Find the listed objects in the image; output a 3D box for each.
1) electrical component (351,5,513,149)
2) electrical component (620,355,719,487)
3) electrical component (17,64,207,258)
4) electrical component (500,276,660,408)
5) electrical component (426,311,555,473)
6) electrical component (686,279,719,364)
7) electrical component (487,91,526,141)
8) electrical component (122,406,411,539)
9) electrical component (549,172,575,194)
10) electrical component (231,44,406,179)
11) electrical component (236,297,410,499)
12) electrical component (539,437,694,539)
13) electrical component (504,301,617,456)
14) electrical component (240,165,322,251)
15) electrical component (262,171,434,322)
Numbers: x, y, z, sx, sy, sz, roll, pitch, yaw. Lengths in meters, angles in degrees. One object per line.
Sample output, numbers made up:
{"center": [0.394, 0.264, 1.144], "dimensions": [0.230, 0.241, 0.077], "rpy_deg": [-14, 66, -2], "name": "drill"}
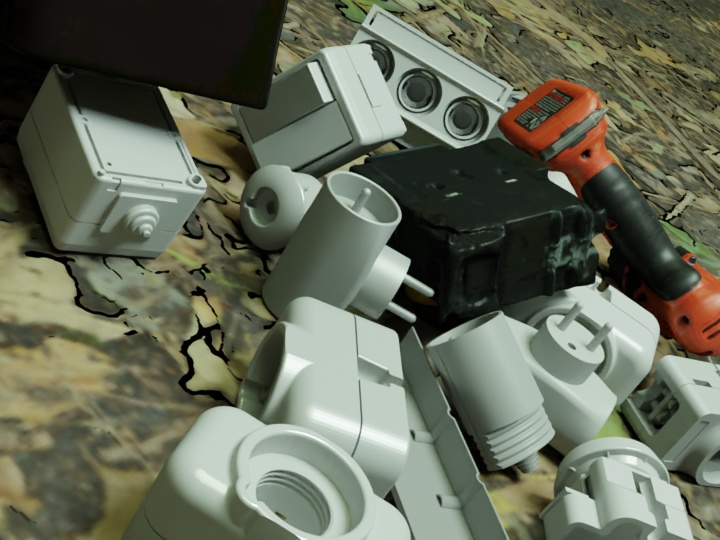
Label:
{"center": [0.043, -0.136, 0.821], "dimensions": [0.121, 0.078, 0.063], "rpy_deg": [30, 8, -5], "name": "electrical component"}
{"center": [0.216, 0.094, 0.657], "dimensions": [0.089, 0.050, 0.055], "rpy_deg": [12, 35, -32], "name": "electrical component"}
{"center": [-0.125, -0.046, 0.538], "dimensions": [0.062, 0.061, 0.096], "rpy_deg": [5, 46, -42], "name": "electrical component"}
{"center": [0.131, 0.037, 0.658], "dimensions": [0.095, 0.053, 0.059], "rpy_deg": [35, 29, 5], "name": "electrical component"}
{"center": [0.071, 0.067, 0.554], "dimensions": [0.043, 0.043, 0.081], "rpy_deg": [-28, 93, -57], "name": "electrical component"}
{"center": [0.282, 0.045, 0.737], "dimensions": [0.056, 0.108, 0.108], "rpy_deg": [21, 31, -14], "name": "electrical component"}
{"center": [0.146, -0.102, 0.873], "dimensions": [0.108, 0.060, 0.108], "rpy_deg": [24, 30, -15], "name": "electrical component"}
{"center": [-0.032, 0.098, 0.404], "dimensions": [0.095, 0.059, 0.053], "rpy_deg": [32, 30, 0], "name": "electrical component"}
{"center": [0.130, -0.047, 0.799], "dimensions": [0.044, 0.044, 0.065], "rpy_deg": [41, 35, 14], "name": "electrical component"}
{"center": [-0.033, -0.090, 0.660], "dimensions": [0.061, 0.096, 0.061], "rpy_deg": [-24, 91, -56], "name": "electrical component"}
{"center": [-0.018, 0.060, 0.481], "dimensions": [0.059, 0.053, 0.095], "rpy_deg": [23, 31, -18], "name": "electrical component"}
{"center": [0.126, 0.120, 0.527], "dimensions": [0.078, 0.058, 0.057], "rpy_deg": [24, 34, -15], "name": "electrical component"}
{"center": [0.106, 0.052, 0.587], "dimensions": [0.077, 0.079, 0.043], "rpy_deg": [36, 30, 6], "name": "electrical component"}
{"center": [-0.035, -0.034, 0.618], "dimensions": [0.062, 0.048, 0.048], "rpy_deg": [2, 41, -53], "name": "electrical component"}
{"center": [0.000, 0.000, 0.565], "dimensions": [0.079, 0.077, 0.044], "rpy_deg": [30, 29, -5], "name": "electrical component"}
